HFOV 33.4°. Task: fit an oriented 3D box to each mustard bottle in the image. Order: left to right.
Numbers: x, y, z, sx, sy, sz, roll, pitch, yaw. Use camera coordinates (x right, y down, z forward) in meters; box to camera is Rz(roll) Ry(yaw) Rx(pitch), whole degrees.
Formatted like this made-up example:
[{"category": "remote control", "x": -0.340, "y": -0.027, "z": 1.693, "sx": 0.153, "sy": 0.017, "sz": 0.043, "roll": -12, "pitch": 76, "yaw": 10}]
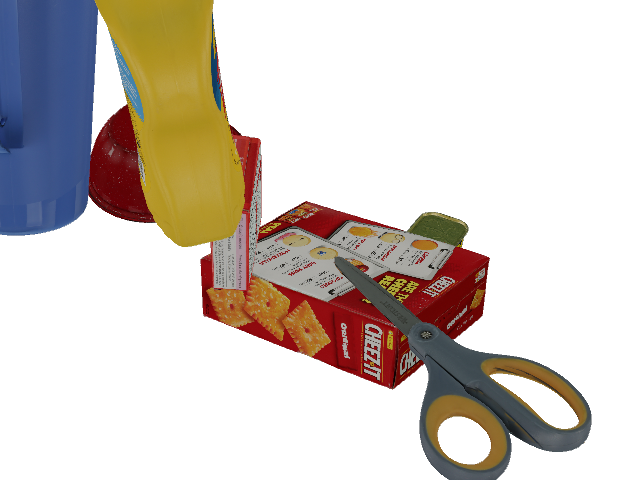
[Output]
[{"category": "mustard bottle", "x": -0.077, "y": -0.091, "z": 0.543, "sx": 0.058, "sy": 0.096, "sz": 0.191, "roll": -11, "pitch": -39, "yaw": -6}]

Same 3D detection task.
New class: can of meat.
[{"category": "can of meat", "x": 0.119, "y": 0.029, "z": 1.181, "sx": 0.057, "sy": 0.084, "sz": 0.102, "roll": 19, "pitch": 32, "yaw": 18}]

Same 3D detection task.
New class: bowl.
[{"category": "bowl", "x": -0.150, "y": -0.090, "z": 1.008, "sx": 0.162, "sy": 0.055, "sz": 0.162, "roll": -3, "pitch": 45, "yaw": 3}]

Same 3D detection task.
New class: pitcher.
[{"category": "pitcher", "x": -0.232, "y": -0.126, "z": 0.799, "sx": 0.145, "sy": 0.243, "sz": 0.148, "roll": 26, "pitch": 33, "yaw": 35}]

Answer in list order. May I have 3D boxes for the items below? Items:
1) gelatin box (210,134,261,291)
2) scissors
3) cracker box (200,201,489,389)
[{"category": "gelatin box", "x": -0.061, "y": -0.019, "z": 0.760, "sx": 0.030, "sy": 0.073, "sz": 0.089, "roll": 5, "pitch": -42, "yaw": 1}, {"category": "scissors", "x": 0.052, "y": 0.070, "z": 0.594, "sx": 0.202, "sy": 0.016, "sz": 0.096, "roll": 26, "pitch": 49, "yaw": 36}, {"category": "cracker box", "x": 0.022, "y": 0.044, "z": 0.984, "sx": 0.214, "sy": 0.072, "sz": 0.163, "roll": 18, "pitch": 31, "yaw": 32}]
